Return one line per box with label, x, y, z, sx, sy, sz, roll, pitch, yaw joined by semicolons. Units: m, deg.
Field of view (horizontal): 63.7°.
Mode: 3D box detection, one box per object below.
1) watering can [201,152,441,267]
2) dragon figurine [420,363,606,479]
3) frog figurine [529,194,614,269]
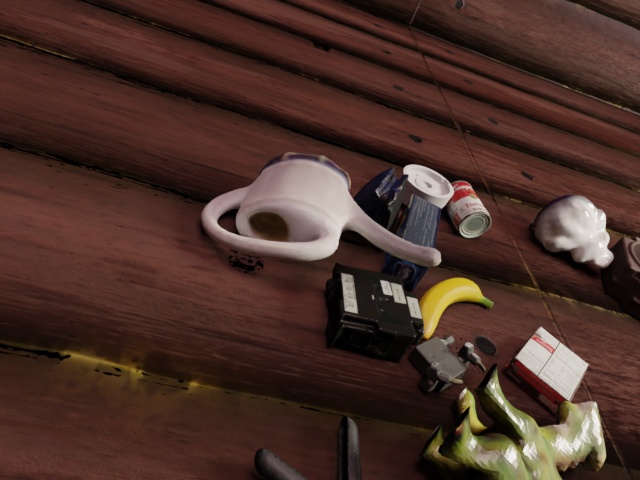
watering can;0.002;-0.039;0.774;0.348;0.101;0.230;7;36;7
dragon figurine;0.215;0.277;0.524;0.244;0.119;0.416;43;40;12
frog figurine;0.530;-0.010;1.065;0.138;0.120;0.163;-22;58;-5
